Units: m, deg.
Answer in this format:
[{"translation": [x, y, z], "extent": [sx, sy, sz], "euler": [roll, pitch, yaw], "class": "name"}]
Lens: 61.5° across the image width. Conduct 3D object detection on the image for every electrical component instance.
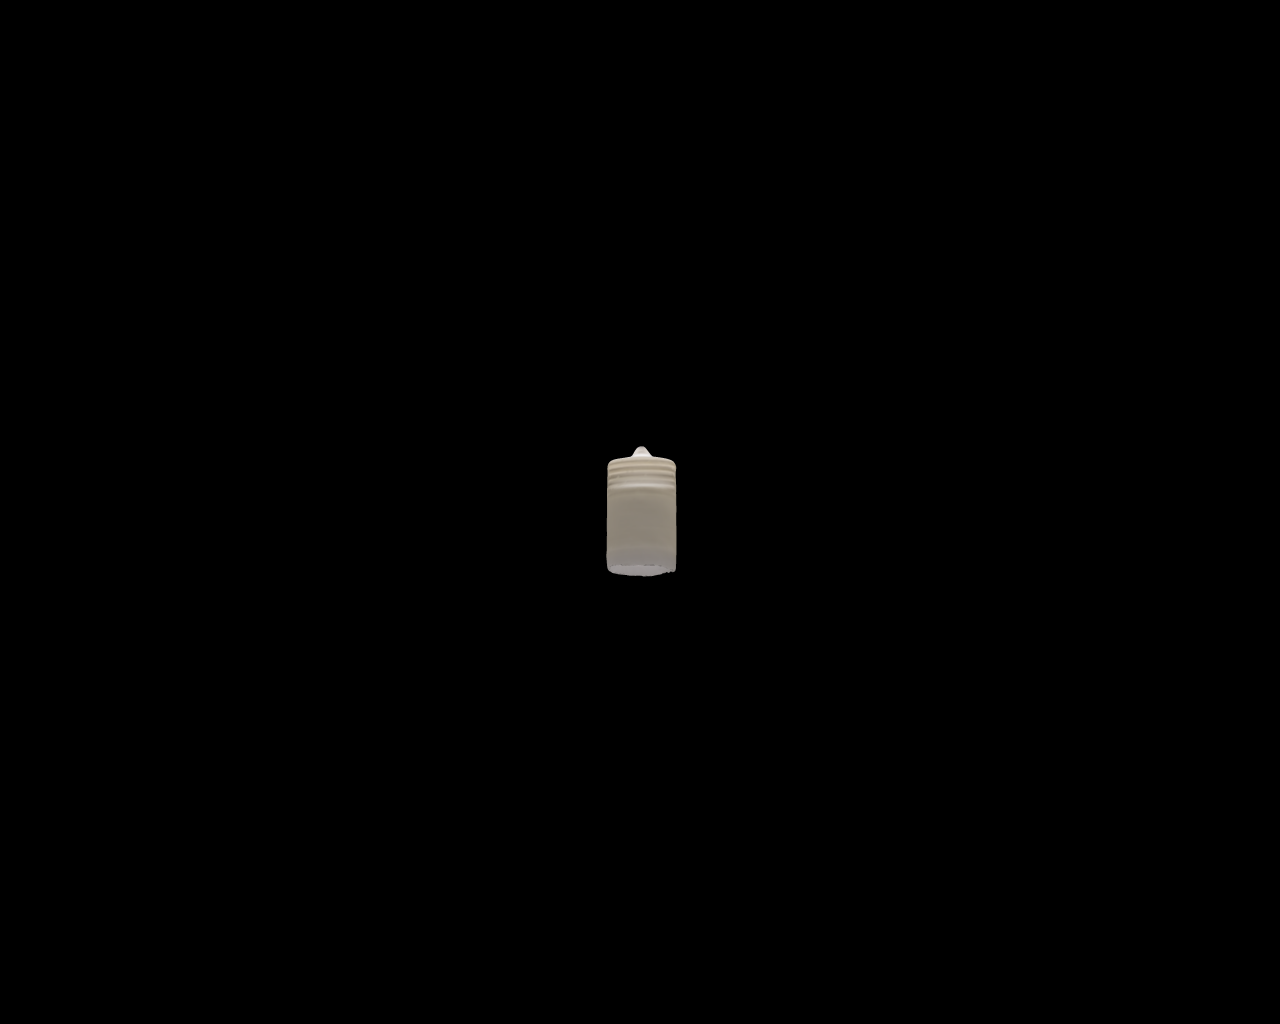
[{"translation": [0.001, -0.003, 0.650], "extent": [0.043, 0.081, 0.043], "euler": [0, -13, 0], "class": "electrical component"}]
